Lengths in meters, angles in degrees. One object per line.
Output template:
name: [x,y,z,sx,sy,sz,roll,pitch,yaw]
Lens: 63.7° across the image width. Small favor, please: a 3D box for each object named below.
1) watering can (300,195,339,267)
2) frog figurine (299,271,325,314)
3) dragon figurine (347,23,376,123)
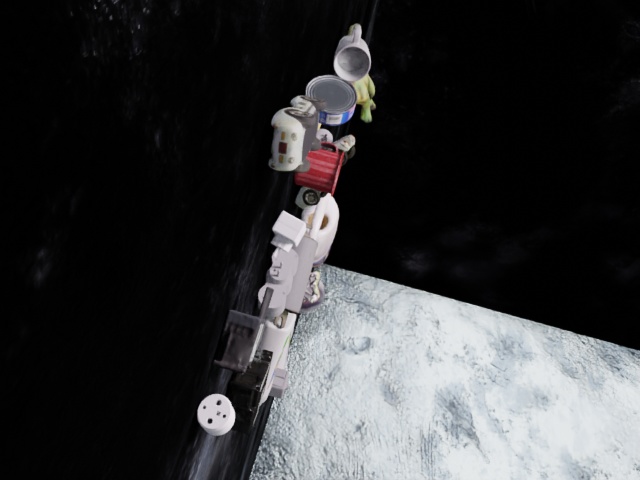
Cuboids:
watering can: [0.004,-0.072,1.439,0.219,0.104,0.356,104,2,-53]
frog figurine: [-0.056,0.159,1.497,0.139,0.123,0.157,-39,173,-21]
dragon figurine: [0.102,-0.464,1.399,0.420,0.122,0.237,-74,170,-50]
